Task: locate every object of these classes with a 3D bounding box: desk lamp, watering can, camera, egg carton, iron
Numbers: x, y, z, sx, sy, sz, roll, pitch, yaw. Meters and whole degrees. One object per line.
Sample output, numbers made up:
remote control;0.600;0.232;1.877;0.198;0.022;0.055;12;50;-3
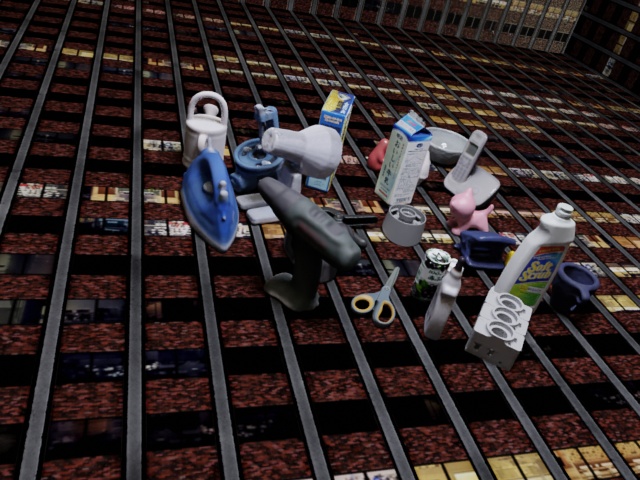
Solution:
desk lamp;-0.067;-0.156;1.288;0.204;0.213;0.117;-12;41;-34
watering can;-0.280;-0.274;1.398;0.101;0.194;0.172;-5;38;-26
camera;0.011;0.004;1.185;0.137;0.101;0.142;-6;39;-28
egg carton;0.260;-0.218;1.634;0.107;0.069;0.150;14;33;0
iron;-0.222;-0.104;1.219;0.119;0.141;0.257;-2;37;-23

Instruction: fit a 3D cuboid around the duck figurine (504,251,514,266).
duck figurine;0.483;0.046;1.316;0.104;0.086;0.078;29;36;21

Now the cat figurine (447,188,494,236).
cat figurine;0.368;-0.071;1.416;0.128;0.118;0.067;6;34;-12

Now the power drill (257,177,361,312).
power drill;-0.039;0.018;1.048;0.229;0.208;0.076;30;36;22

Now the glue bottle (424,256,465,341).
glue bottle;0.235;0.101;1.062;0.037;0.173;0.078;18;34;5

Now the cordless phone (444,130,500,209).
cordless phone;0.429;-0.192;1.556;0.094;0.185;0.147;-16;44;-37

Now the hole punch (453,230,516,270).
hole punch;0.382;0.006;1.331;0.109;0.091;0.101;5;35;-14

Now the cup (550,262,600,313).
cup;0.538;0.117;1.224;0.091;0.095;0.118;13;33;-2

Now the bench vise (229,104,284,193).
bench vise;-0.123;-0.232;1.373;0.121;0.220;0.208;26;35;18

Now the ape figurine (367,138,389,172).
ape figurine;0.177;-0.242;1.618;0.076;0.092;0.078;11;33;-5

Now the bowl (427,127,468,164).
bowl;0.378;-0.280;1.767;0.167;0.075;0.167;10;34;-7
